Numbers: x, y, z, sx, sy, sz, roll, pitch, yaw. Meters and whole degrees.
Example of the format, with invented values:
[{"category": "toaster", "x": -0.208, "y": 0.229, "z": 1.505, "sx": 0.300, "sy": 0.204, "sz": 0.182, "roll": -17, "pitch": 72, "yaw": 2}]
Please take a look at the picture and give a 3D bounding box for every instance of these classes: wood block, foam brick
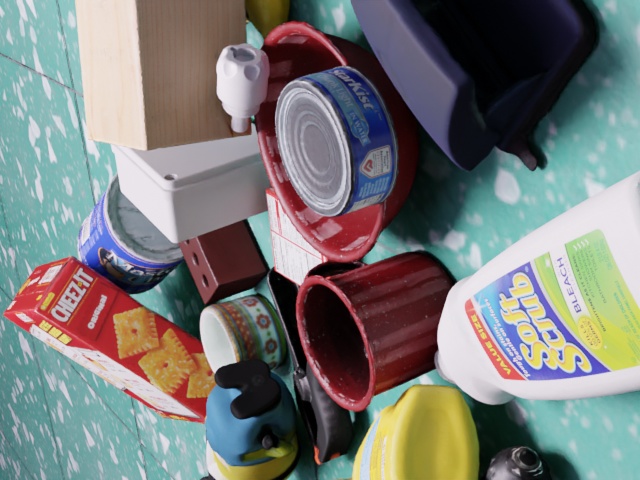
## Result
[{"category": "wood block", "x": -0.113, "y": -0.174, "z": 0.743, "sx": 0.090, "sy": 0.090, "sz": 0.206, "roll": 15, "pitch": 112, "yaw": 50}, {"category": "foam brick", "x": -0.090, "y": 0.010, "z": 0.958, "sx": 0.078, "sy": 0.051, "sz": 0.053, "roll": 65, "pitch": 152, "yaw": 13}]

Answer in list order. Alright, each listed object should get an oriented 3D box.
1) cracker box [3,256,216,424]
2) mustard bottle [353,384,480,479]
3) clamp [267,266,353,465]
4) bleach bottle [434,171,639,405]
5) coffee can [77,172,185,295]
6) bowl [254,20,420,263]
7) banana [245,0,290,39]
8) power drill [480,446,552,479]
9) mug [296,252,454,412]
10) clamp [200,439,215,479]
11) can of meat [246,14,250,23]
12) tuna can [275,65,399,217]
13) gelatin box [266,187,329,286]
[{"category": "cracker box", "x": -0.197, "y": 0.103, "z": 1.075, "sx": 0.213, "sy": 0.072, "sz": 0.164, "roll": 37, "pitch": 160, "yaw": -19}, {"category": "mustard bottle", "x": 0.059, "y": 0.161, "z": 0.741, "sx": 0.192, "sy": 0.058, "sz": 0.096, "roll": 115, "pitch": 159, "yaw": -72}, {"category": "clamp", "x": 0.001, "y": 0.111, "z": 0.861, "sx": 0.120, "sy": 0.039, "sz": 0.171, "roll": -137, "pitch": 30, "yaw": -69}, {"category": "bleach bottle", "x": 0.130, "y": 0.046, "z": 0.566, "sx": 0.102, "sy": 0.068, "sz": 0.251, "roll": 66, "pitch": 155, "yaw": 10}, {"category": "coffee can", "x": -0.173, "y": -0.011, "z": 1.043, "sx": 0.140, "sy": 0.102, "sz": 0.103, "roll": -35, "pitch": 76, "yaw": 62}, {"category": "bowl", "x": 0.017, "y": -0.069, "z": 0.707, "sx": 0.162, "sy": 0.055, "sz": 0.162, "roll": 39, "pitch": 139, "yaw": 46}, {"category": "banana", "x": -0.061, "y": -0.230, "z": 0.771, "sx": 0.070, "sy": 0.037, "sz": 0.198, "roll": -13, "pitch": 95, "yaw": 60}, {"category": "power drill", "x": 0.148, "y": 0.241, "z": 0.660, "sx": 0.188, "sy": 0.057, "sz": 0.184, "roll": 51, "pitch": 147, "yaw": 37}, {"category": "mug", "x": 0.036, "y": 0.050, "z": 0.719, "sx": 0.117, "sy": 0.081, "sz": 0.093, "roll": 43, "pitch": 141, "yaw": 43}, {"category": "clamp", "x": -0.106, "y": 0.288, "z": 1.174, "sx": 0.164, "sy": 0.036, "sz": 0.210, "roll": 67, "pitch": 153, "yaw": 10}, {"category": "can of meat", "x": -0.106, "y": -0.202, "z": 0.852, "sx": 0.102, "sy": 0.057, "sz": 0.084, "roll": -8, "pitch": 96, "yaw": 61}, {"category": "tuna can", "x": 0.009, "y": -0.058, "z": 0.631, "sx": 0.086, "sy": 0.033, "sz": 0.086, "roll": 40, "pitch": 139, "yaw": 45}, {"category": "gelatin box", "x": -0.005, "y": 0.001, "z": 0.821, "sx": 0.089, "sy": 0.030, "sz": 0.073, "roll": 30, "pitch": 133, "yaw": 53}]
